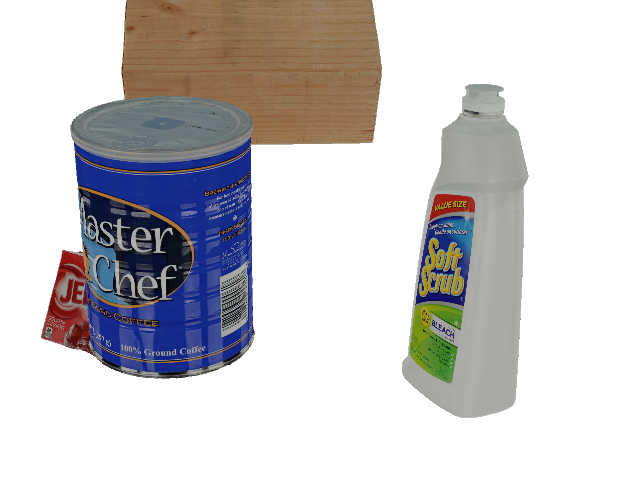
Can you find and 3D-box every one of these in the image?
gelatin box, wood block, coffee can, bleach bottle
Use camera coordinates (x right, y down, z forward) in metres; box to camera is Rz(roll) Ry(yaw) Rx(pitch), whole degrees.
[{"bbox_3d":[-0.170,0.053,0.834,0.089,0.073,0.030,16,2,24],"label":"gelatin box"},{"bbox_3d":[-0.058,-0.141,0.898,0.206,0.090,0.091,-1,-38,-5],"label":"wood block"},{"bbox_3d":[-0.091,-0.004,0.633,0.103,0.140,0.103,1,24,0],"label":"coffee can"},{"bbox_3d":[0.114,0.004,0.823,0.068,0.251,0.103,-9,22,-25],"label":"bleach bottle"}]
